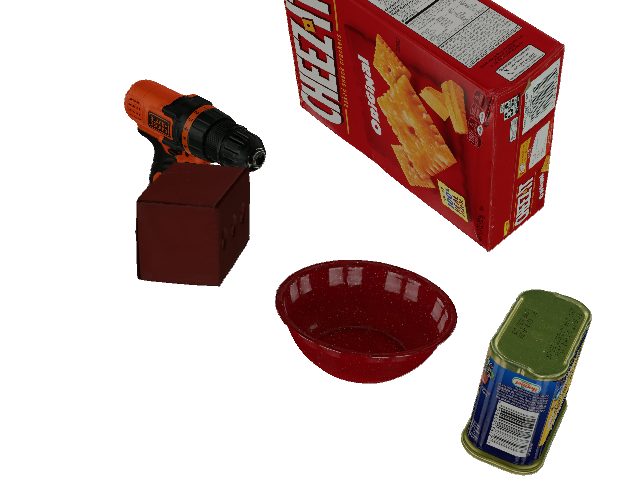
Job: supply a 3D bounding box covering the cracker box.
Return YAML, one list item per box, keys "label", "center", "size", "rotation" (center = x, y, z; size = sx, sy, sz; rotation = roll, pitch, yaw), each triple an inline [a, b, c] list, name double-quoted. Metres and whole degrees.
- label: "cracker box"
  center: [0.066, -0.114, 0.769]
  size: [0.072, 0.164, 0.214]
  rotation: [-38, 58, -20]

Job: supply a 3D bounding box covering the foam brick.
- label: "foam brick"
  center: [-0.077, -0.012, 0.660]
  size: [0.051, 0.053, 0.078]
  rotation: [6, 24, 9]

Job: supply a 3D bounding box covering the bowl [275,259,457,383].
- label: "bowl"
  center: [0.039, 0.079, 0.954]
  size: [0.162, 0.055, 0.162]
  rotation: [4, 28, -2]

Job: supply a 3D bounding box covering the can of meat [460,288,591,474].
- label: "can of meat"
  center: [0.140, 0.092, 0.720]
  size: [0.057, 0.084, 0.102]
  rotation: [20, 35, 18]

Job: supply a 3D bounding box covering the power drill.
- label: "power drill"
  center: [-0.129, -0.056, 1.093]
  size: [0.185, 0.188, 0.057]
  rotation: [30, 38, 35]
